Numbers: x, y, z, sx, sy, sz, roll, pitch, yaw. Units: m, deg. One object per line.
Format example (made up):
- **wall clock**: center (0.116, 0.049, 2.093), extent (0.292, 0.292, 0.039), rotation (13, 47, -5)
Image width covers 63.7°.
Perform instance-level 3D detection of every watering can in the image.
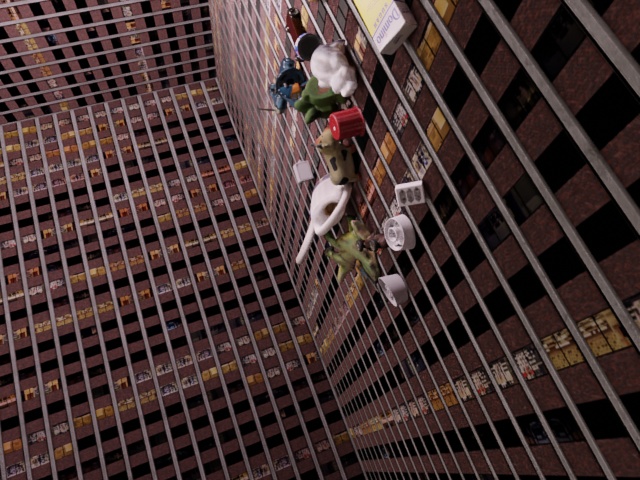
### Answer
- **watering can**: center (0.005, -0.090, 1.794), extent (0.341, 0.103, 0.230), rotation (-52, 23, 30)

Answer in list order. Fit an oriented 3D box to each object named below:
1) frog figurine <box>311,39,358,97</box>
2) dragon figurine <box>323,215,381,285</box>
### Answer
- **frog figurine**: center (0.039, -0.468, 1.450), extent (0.135, 0.123, 0.162), rotation (-36, 59, 55)
- **dragon figurine**: center (0.124, 0.071, 1.811), extent (0.247, 0.123, 0.400), rotation (48, 154, 43)
